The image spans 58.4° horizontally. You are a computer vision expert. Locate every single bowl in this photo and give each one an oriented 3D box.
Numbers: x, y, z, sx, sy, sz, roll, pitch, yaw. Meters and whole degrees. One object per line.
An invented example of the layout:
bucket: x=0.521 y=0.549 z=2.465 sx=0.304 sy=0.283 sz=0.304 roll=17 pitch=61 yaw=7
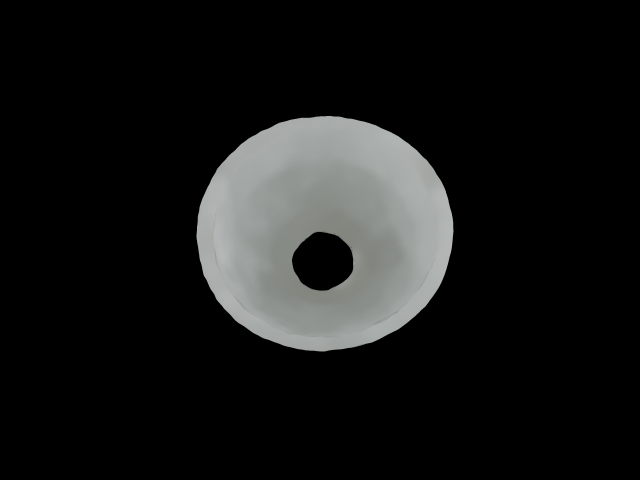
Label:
bowl: x=0.004 y=0.001 z=0.400 sx=0.167 sy=0.075 sz=0.167 roll=0 pitch=67 yaw=0
